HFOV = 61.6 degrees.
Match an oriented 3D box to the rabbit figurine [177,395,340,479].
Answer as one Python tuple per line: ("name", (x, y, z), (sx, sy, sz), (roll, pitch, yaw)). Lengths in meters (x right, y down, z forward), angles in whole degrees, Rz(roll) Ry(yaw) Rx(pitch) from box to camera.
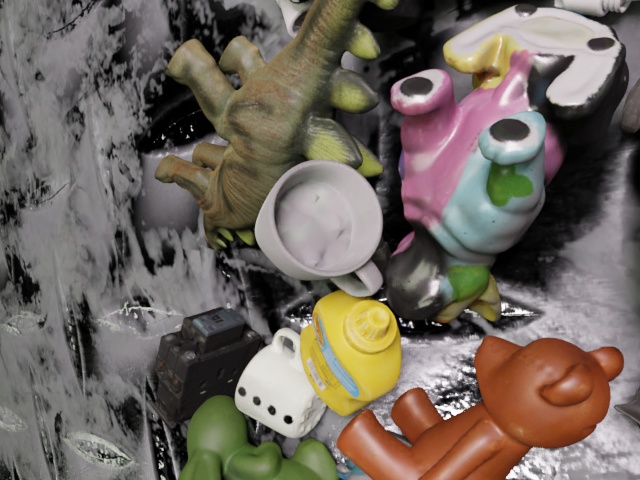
("rabbit figurine", (-0.094, 0.261, 0.599), (0.170, 0.159, 0.121), (44, 134, 16))

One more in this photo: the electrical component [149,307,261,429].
("electrical component", (-0.137, 0.146, 0.647), (0.058, 0.115, 0.134), (34, 121, 30))

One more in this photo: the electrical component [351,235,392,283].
("electrical component", (0.041, 0.022, 0.505), (0.063, 0.021, 0.093), (-4, 140, 18))

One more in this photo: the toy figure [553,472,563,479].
("toy figure", (0.171, 0.252, 0.438), (0.064, 0.058, 0.154), (29, 122, -10))

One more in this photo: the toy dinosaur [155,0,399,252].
("toy dinosaur", (-0.039, -0.100, 0.496), (0.198, 0.105, 0.471), (42, 142, 7))

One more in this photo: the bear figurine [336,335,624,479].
("bear figurine", (0.122, 0.130, 0.416), (0.132, 0.120, 0.195), (44, 122, 31))

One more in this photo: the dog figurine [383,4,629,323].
("dog figurine", (0.122, -0.033, 0.400), (0.109, 0.191, 0.219), (36, 154, 32))

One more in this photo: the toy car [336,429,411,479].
("toy car", (0.055, 0.272, 0.512), (0.109, 0.103, 0.161), (19, 108, 39))

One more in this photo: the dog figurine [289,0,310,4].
("dog figurine", (-0.018, -0.323, 0.467), (0.191, 0.121, 0.172), (46, 110, 11))

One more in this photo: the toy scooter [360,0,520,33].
("toy scooter", (0.087, -0.239, 0.404), (0.184, 0.075, 0.135), (2, 100, 38))

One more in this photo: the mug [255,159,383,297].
("mug", (-0.001, -0.001, 0.415), (0.109, 0.081, 0.107), (43, 163, -10))

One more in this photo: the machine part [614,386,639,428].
("machine part", (0.255, 0.077, 0.342), (0.084, 0.039, 0.138), (39, 120, 23))

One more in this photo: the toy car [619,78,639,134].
("toy car", (0.248, -0.128, 0.299), (0.089, 0.053, 0.202), (33, 118, 29))
